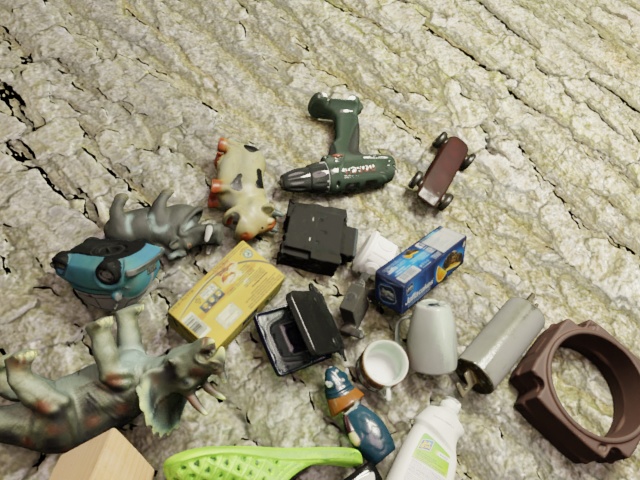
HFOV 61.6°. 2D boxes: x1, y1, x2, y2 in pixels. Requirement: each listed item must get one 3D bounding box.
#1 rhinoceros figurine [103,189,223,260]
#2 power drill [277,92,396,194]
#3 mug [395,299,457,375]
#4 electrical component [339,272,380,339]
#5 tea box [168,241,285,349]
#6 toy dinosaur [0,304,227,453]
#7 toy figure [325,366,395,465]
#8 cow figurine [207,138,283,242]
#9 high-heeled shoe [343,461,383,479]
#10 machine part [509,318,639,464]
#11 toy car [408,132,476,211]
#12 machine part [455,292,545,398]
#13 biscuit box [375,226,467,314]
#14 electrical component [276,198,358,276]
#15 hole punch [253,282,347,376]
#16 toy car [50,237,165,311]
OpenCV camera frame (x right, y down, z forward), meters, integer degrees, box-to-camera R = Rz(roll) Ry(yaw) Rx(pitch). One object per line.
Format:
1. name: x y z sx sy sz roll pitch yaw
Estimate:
1. rhinoceros figurine: -0.256 -0.021 0.885 0.190 0.073 0.112 1 61 -13
2. power drill: 0.025 -0.183 1.033 0.232 0.086 0.207 -1 59 -15
3. mug: 0.173 0.149 0.874 0.081 0.110 0.107 -10 106 -44
4. electrical component: 0.068 0.114 0.896 0.045 0.078 0.102 16 51 23
5. tea box: -0.147 0.095 0.852 0.098 0.068 0.169 41 60 8
6. toy dinosaur: -0.320 0.214 0.724 0.405 0.131 0.192 -23 90 -8
7. toy figure: 0.051 0.264 0.816 0.058 0.064 0.154 -41 69 10
8. cow figurine: -0.130 -0.082 0.943 0.127 0.085 0.195 6 56 -11
9. high-heeled shoe: -0.036 0.361 0.718 0.249 0.086 0.145 7 62 2
10. machine part: 0.443 0.249 0.900 0.201 0.087 0.201 44 62 10
11. toy car: 0.243 -0.136 1.074 0.089 0.053 0.202 37 56 -5
12. machine part: 0.306 0.177 0.911 0.079 0.079 0.243 44 62 11
13. biscuit box: 0.175 0.047 0.921 0.059 0.062 0.203 26 41 36
14. electrical component: -0.002 -0.003 0.945 0.134 0.058 0.115 11 63 -7
15. hole punch: -0.031 0.145 0.848 0.115 0.092 0.142 9 49 -60
16. toy car: -0.317 0.057 0.809 0.162 0.102 0.109 2 20 15
